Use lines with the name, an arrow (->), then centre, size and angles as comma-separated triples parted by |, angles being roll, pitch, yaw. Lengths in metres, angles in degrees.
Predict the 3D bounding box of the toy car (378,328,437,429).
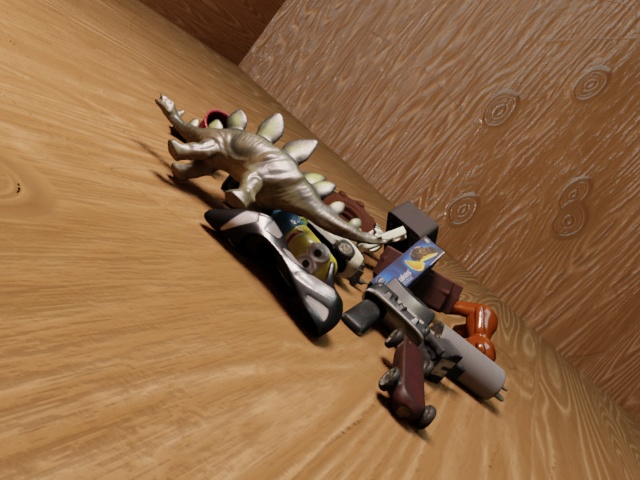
toy car -> 0.131, 0.206, 0.819 | 0.089, 0.053, 0.202 | 43, 17, -4

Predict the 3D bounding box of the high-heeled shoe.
high-heeled shoe -> -0.078, 0.048, 0.796 | 0.249, 0.086, 0.145 | 22, 45, -2

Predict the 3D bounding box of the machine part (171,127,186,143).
machine part -> -0.263, -0.218, 1.175 | 0.138, 0.039, 0.084 | 31, 10, -28

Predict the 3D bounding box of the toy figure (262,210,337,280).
toy figure -> -0.040, 0.006, 0.953 | 0.180, 0.082, 0.089 | 45, 15, 30

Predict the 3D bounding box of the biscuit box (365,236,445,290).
biscuit box -> 0.179, 0.071, 1.144 | 0.059, 0.062, 0.203 | 44, 53, 15

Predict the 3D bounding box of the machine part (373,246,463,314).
machine part -> 0.234, 0.097, 1.312 | 0.201, 0.087, 0.201 | 28, 4, 2

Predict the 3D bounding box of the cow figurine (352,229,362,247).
cow figurine -> 0.020, -0.020, 1.202 | 0.127, 0.085, 0.194 | 39, 9, 24

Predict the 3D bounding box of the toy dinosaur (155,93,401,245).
toy dinosaur -> -0.086, -0.106, 0.900 | 0.471, 0.198, 0.105 | 40, -28, 6

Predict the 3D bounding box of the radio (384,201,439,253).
radio -> 0.242, 0.012, 1.470 | 0.131, 0.073, 0.229 | 46, -27, 31

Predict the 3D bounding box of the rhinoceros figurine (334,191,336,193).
rhinoceros figurine -> 0.030, -0.113, 1.590 | 0.190, 0.073, 0.112 | 27, 7, -38

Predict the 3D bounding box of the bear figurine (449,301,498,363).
bear figurine -> 0.359, 0.239, 1.281 | 0.196, 0.132, 0.120 | -53, 132, -49

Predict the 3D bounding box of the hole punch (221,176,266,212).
hole punch -> -0.119, -0.104, 1.039 | 0.142, 0.115, 0.092 | 34, 6, -24

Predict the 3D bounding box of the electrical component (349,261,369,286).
electrical component -> 0.066, 0.061, 1.157 | 0.078, 0.045, 0.102 | 6, 21, -14

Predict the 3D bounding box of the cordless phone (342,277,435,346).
cordless phone -> 0.121, 0.150, 0.969 | 0.147, 0.088, 0.184 | 44, 25, 14

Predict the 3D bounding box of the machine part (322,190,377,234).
machine part -> 0.066, -0.054, 1.397 | 0.179, 0.056, 0.179 | 24, 35, -18

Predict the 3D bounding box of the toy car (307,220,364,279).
toy car -> -0.002, -0.003, 1.076 | 0.202, 0.073, 0.056 | 43, 41, 9

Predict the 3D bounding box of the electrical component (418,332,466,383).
electrical component -> 0.219, 0.218, 0.978 | 0.119, 0.075, 0.048 | 22, 23, -44

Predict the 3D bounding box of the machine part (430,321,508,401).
machine part -> 0.286, 0.242, 1.079 | 0.243, 0.079, 0.079 | 38, 13, -8
